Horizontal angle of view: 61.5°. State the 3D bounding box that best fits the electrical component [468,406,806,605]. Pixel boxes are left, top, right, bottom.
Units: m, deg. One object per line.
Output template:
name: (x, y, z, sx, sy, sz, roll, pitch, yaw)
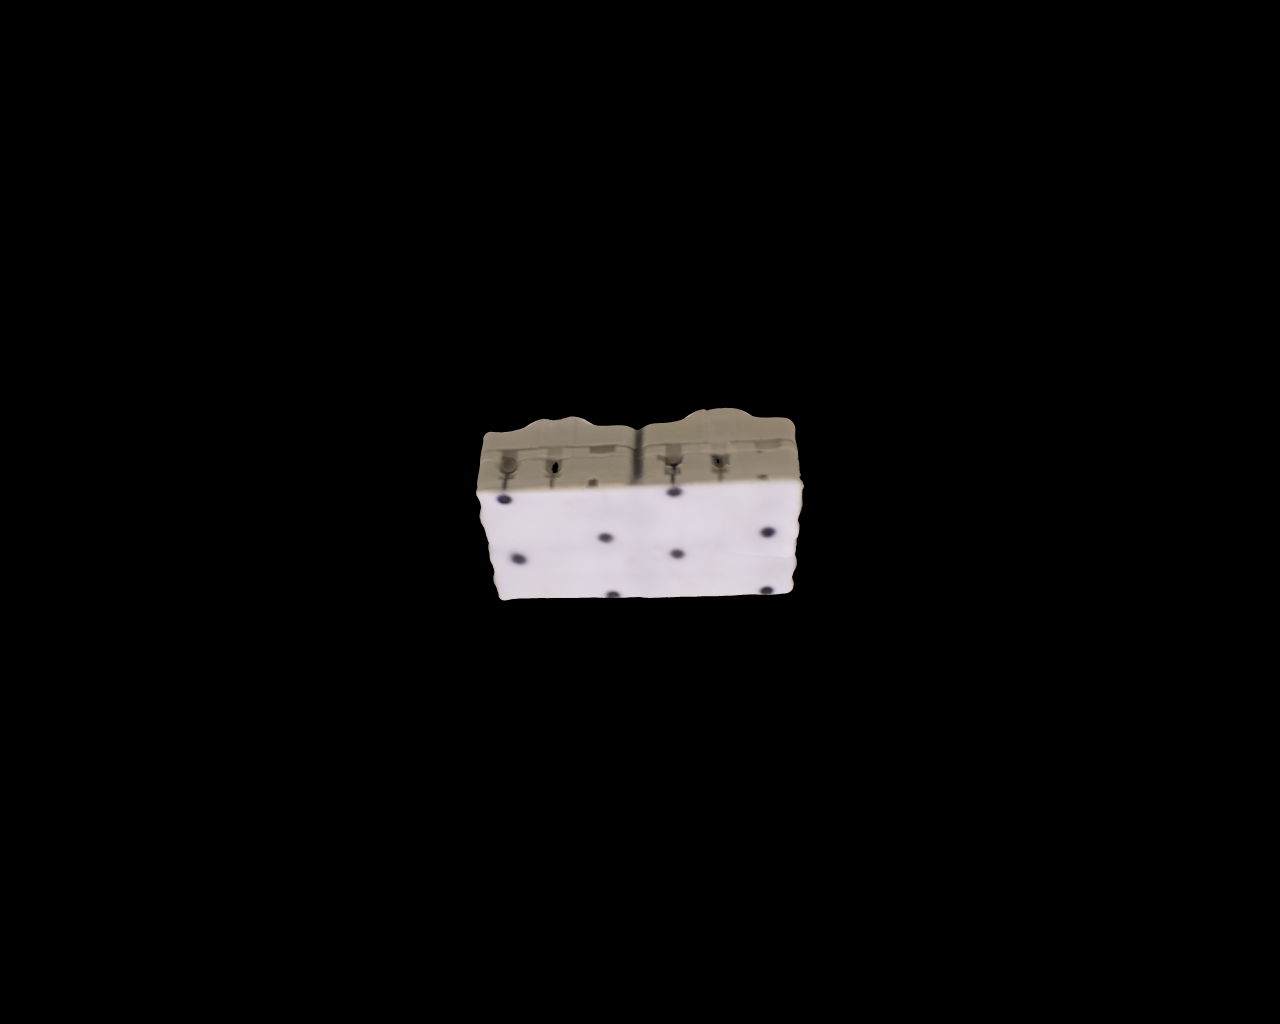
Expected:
electrical component: (0.001, -0.003, 0.650, 0.186, 0.060, 0.105, -2, -43, 2)
